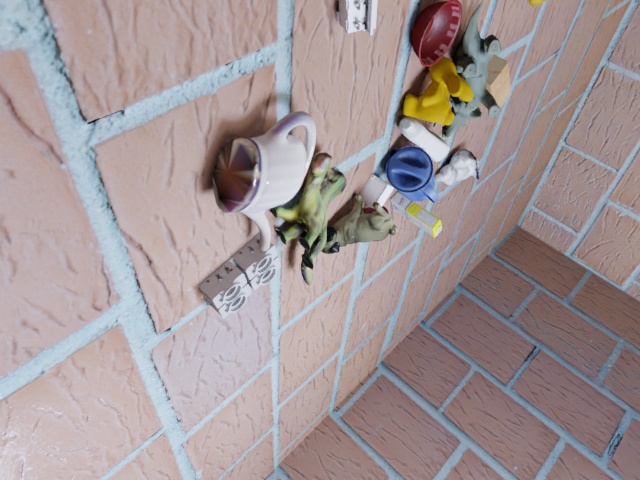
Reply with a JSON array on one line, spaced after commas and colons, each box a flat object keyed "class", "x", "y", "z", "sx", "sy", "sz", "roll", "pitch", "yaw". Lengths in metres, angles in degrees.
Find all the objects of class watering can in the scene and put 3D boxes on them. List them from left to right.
[{"class": "watering can", "x": -0.115, "y": -0.097, "z": 1.026, "sx": 0.226, "sy": 0.105, "sz": 0.341, "roll": -15, "pitch": 136, "yaw": -51}]

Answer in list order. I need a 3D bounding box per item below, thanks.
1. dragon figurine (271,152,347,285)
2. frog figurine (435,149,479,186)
[{"class": "dragon figurine", "x": 0.004, "y": -0.065, "z": 1.287, "sx": 0.246, "sy": 0.123, "sz": 0.401, "roll": -51, "pitch": 157, "yaw": -22}, {"class": "frog figurine", "x": 0.495, "y": -0.261, "z": 1.894, "sx": 0.159, "sy": 0.124, "sz": 0.136, "roll": -15, "pitch": 162, "yaw": 5}]
